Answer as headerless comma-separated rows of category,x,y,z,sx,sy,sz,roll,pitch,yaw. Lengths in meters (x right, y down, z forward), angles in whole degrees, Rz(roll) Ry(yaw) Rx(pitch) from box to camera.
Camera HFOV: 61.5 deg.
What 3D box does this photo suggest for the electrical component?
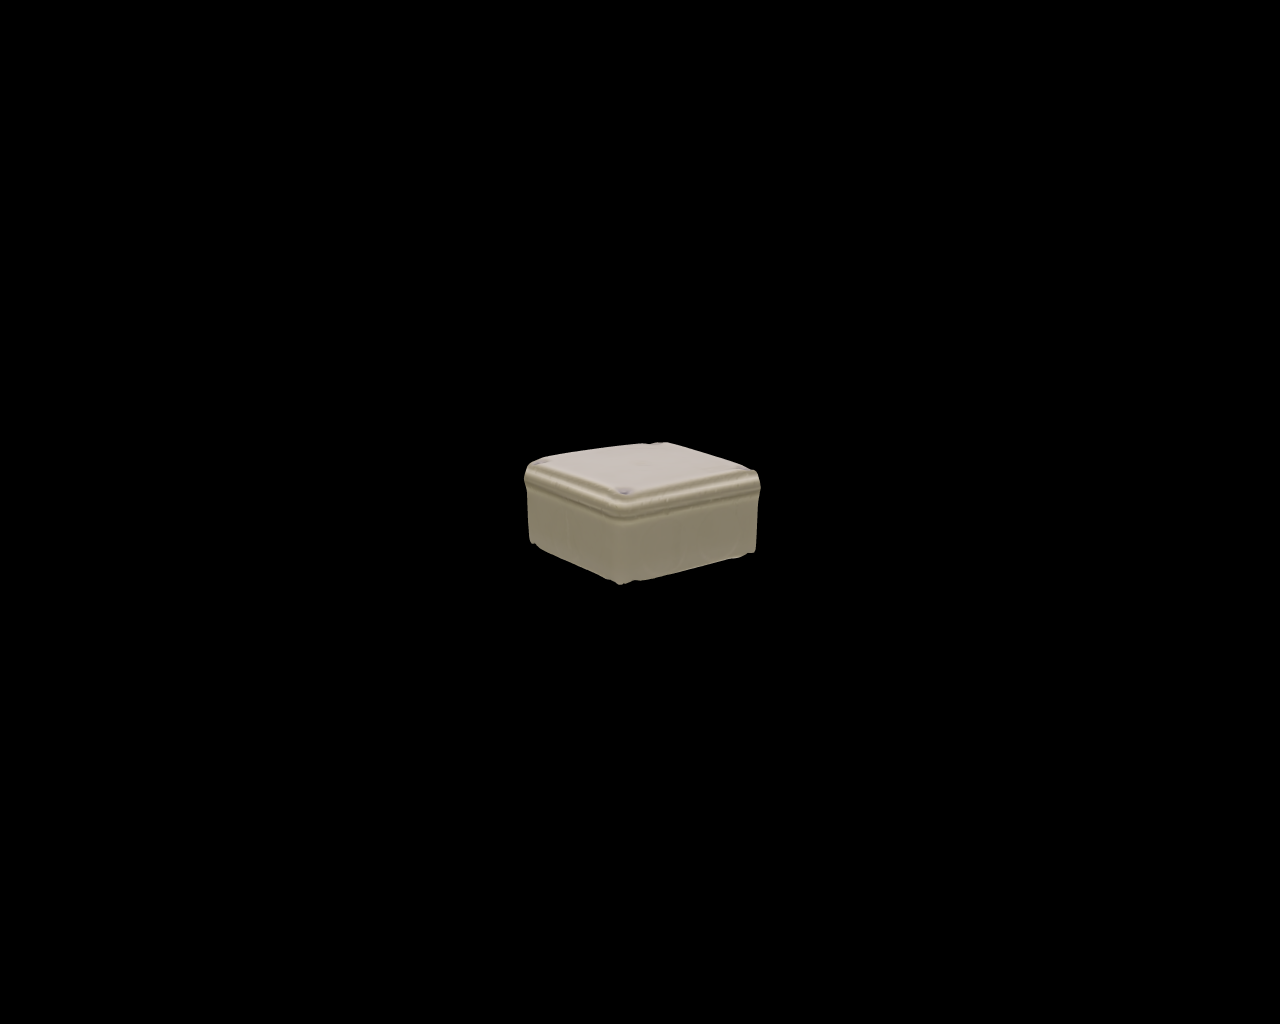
electrical component,0.001,-0.003,0.650,0.109,0.056,0.109,-11,19,-34
